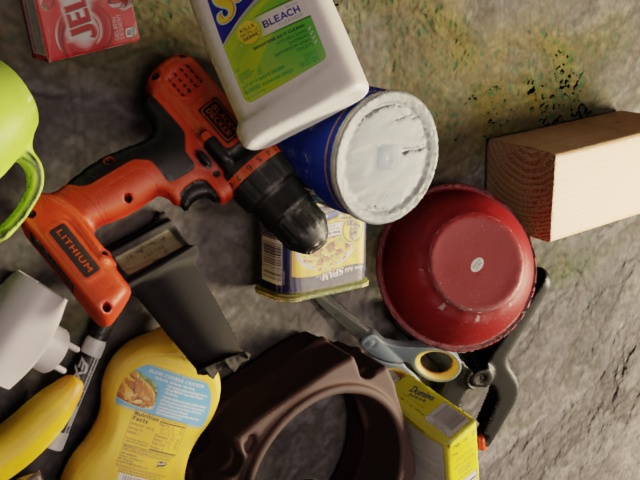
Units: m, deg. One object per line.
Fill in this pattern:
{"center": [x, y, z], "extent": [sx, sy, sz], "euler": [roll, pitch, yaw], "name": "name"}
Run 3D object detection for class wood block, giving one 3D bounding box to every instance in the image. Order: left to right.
{"center": [0.274, -0.071, 1.098], "extent": [0.205, 0.090, 0.091], "euler": [-15, 113, -35], "name": "wood block"}

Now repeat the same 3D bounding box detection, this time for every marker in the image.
{"center": [-0.188, 0.106, 0.837], "extent": [0.020, 0.020, 0.121], "euler": [23, 89, -40], "name": "marker"}

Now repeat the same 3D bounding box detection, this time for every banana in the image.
{"center": [-0.261, 0.161, 0.779], "extent": [0.197, 0.037, 0.070], "euler": [-20, 130, -31], "name": "banana"}

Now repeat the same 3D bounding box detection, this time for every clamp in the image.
{"center": [0.165, 0.124, 1.082], "extent": [0.164, 0.036, 0.210], "euler": [-18, 122, -4], "name": "clamp"}

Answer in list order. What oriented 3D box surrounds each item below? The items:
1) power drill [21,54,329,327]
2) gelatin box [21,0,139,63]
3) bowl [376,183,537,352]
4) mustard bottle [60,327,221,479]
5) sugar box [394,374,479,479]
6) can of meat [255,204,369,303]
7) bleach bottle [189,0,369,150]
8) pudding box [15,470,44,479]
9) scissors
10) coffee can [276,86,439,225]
{"center": [-0.109, -0.022, 0.786], "extent": [0.187, 0.057, 0.184], "euler": [-40, 86, -20], "name": "power drill"}
{"center": [-0.172, -0.176, 0.752], "extent": [0.073, 0.030, 0.089], "euler": [-21, 116, -31], "name": "gelatin box"}
{"center": [0.136, 0.023, 0.991], "extent": [0.162, 0.055, 0.162], "euler": [1, 84, -12], "name": "bowl"}
{"center": [-0.134, 0.134, 0.862], "extent": [0.096, 0.058, 0.191], "euler": [22, 90, -26], "name": "mustard bottle"}
{"center": [0.111, 0.223, 1.041], "extent": [0.048, 0.093, 0.176], "euler": [-33, 133, -25], "name": "sugar box"}
{"center": [-0.006, 0.001, 0.922], "extent": [0.101, 0.058, 0.084], "euler": [-10, 108, -36], "name": "can of meat"}
{"center": [-0.061, -0.197, 0.757], "extent": [0.102, 0.068, 0.251], "euler": [-26, 87, 9], "name": "bleach bottle"}
{"center": [-0.220, 0.244, 0.793], "extent": [0.113, 0.039, 0.090], "euler": [60, 27, -4], "name": "pudding box"}
{"center": [0.067, 0.091, 1.011], "extent": [0.096, 0.016, 0.201], "euler": [-25, 124, 8], "name": "scissors"}
{"center": [0.010, -0.078, 0.854], "extent": [0.102, 0.141, 0.103], "euler": [-13, 112, -35], "name": "coffee can"}
